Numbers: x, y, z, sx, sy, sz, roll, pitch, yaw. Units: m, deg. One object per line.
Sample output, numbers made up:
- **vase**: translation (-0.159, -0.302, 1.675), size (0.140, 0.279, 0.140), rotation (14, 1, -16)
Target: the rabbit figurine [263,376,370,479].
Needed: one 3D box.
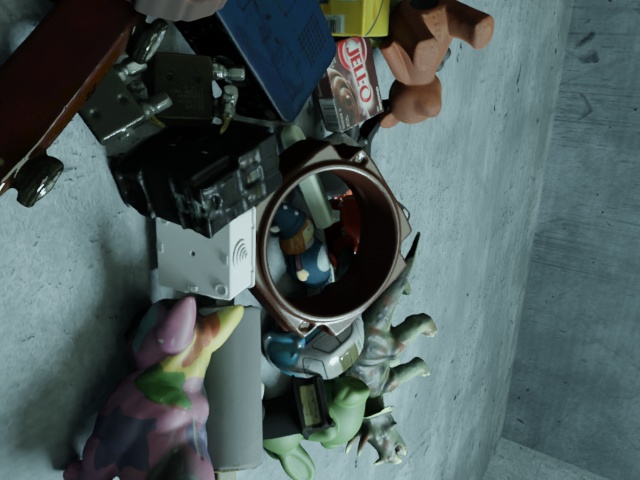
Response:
- **rabbit figurine**: translation (-0.033, 0.268, 0.802), size (0.170, 0.121, 0.159), rotation (1, 109, -41)

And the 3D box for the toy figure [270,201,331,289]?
- **toy figure**: translation (-0.025, 0.004, 0.729), size (0.154, 0.058, 0.064), rotation (68, 0, -46)

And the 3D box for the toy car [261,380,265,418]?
- **toy car**: translation (-0.133, 0.247, 0.642), size (0.073, 0.056, 0.202), rotation (48, 61, -37)

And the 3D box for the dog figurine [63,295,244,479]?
- **dog figurine**: translation (-0.133, 0.161, 0.500), size (0.108, 0.192, 0.219), rotation (20, 100, -54)

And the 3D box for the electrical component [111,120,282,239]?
- **electrical component**: translation (-0.104, -0.069, 0.503), size (0.134, 0.115, 0.058), rotation (-46, 143, -41)

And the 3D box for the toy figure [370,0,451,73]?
- **toy figure**: translation (0.132, -0.310, 0.795), size (0.180, 0.089, 0.082), rotation (20, 81, -40)

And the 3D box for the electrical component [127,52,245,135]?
- **electrical component**: translation (-0.118, -0.130, 0.480), size (0.102, 0.045, 0.078), rotation (5, 85, -16)

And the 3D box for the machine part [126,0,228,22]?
- **machine part**: translation (-0.119, -0.249, 0.375), size (0.179, 0.056, 0.179), rotation (4, 80, -26)

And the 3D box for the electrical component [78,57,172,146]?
- **electrical component**: translation (-0.171, -0.108, 0.426), size (0.094, 0.021, 0.063), rotation (-35, 97, -21)

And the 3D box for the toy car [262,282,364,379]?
- **toy car**: translation (0.007, 0.140, 0.757), size (0.162, 0.103, 0.109), rotation (-32, 142, -18)

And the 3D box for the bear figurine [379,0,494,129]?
- **bear figurine**: translation (0.143, -0.223, 0.733), size (0.120, 0.132, 0.195), rotation (-21, 139, -13)

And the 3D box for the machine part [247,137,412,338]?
- **machine part**: translation (-0.001, -0.002, 0.637), size (0.201, 0.087, 0.201), rotation (-42, 115, -15)

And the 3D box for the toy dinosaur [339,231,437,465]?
- **toy dinosaur**: translation (0.087, 0.186, 0.897), size (0.192, 0.131, 0.404), rotation (-23, 121, -32)

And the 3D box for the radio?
- **radio**: translation (-0.072, -0.231, 0.534), size (0.131, 0.073, 0.229), rotation (-63, 146, -19)

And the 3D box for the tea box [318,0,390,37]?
- **tea box**: translation (0.030, -0.331, 0.638), size (0.068, 0.098, 0.169), rotation (-28, 128, -51)

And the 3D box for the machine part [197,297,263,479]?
- **machine part**: translation (-0.102, 0.159, 0.591), size (0.079, 0.079, 0.243), rotation (23, 61, -60)

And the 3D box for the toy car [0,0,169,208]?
- **toy car**: translation (-0.190, -0.112, 0.378), size (0.089, 0.053, 0.202), rotation (33, 70, -20)

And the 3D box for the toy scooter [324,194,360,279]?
- **toy scooter**: translation (0.045, -0.006, 0.815), size (0.183, 0.075, 0.135), rotation (33, 44, -76)

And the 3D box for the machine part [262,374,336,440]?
- **machine part**: translation (-0.055, 0.229, 0.708), size (0.039, 0.139, 0.084), rotation (68, 4, -68)

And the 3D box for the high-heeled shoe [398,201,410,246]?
- **high-heeled shoe**: translation (0.097, 0.023, 0.909), size (0.145, 0.086, 0.248), rotation (-68, 154, -16)
